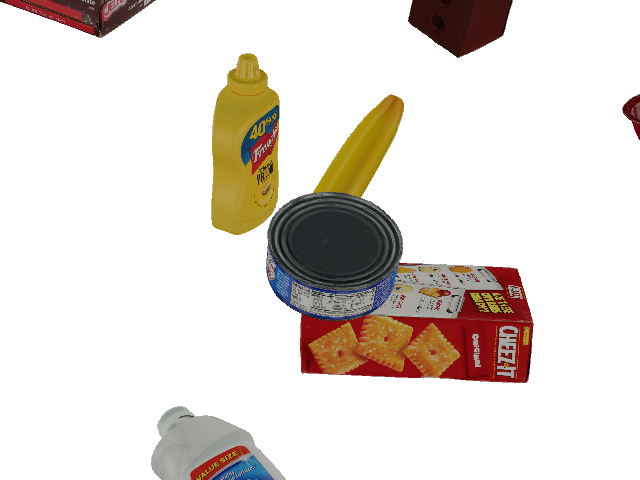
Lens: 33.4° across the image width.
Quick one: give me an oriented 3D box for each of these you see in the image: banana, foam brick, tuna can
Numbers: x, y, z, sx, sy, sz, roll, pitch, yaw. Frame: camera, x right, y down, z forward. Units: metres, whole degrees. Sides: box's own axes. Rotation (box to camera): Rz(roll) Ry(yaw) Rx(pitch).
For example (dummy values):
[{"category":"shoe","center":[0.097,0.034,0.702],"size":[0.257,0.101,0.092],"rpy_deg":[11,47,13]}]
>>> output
[{"category":"banana","center":[0.015,-0.034,0.887],"size":[0.037,0.197,0.070],"rpy_deg":[35,-26,-13]},{"category":"foam brick","center":[0.102,-0.178,0.742],"size":[0.051,0.078,0.053],"rpy_deg":[-32,60,-31]},{"category":"tuna can","center":[0.008,0.010,0.680],"size":[0.086,0.086,0.034],"rpy_deg":[3,-45,-4]}]

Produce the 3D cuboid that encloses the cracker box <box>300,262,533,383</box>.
[{"category":"cracker box","center":[0.094,0.078,1.059],"size":[0.214,0.072,0.164],"rpy_deg":[3,17,5]}]

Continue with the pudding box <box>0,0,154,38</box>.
[{"category":"pudding box","center":[-0.177,-0.202,0.815],"size":[0.090,0.039,0.113],"rpy_deg":[22,36,11]}]

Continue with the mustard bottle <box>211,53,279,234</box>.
[{"category":"mustard bottle","center":[-0.078,-0.107,1.124],"size":[0.058,0.192,0.096],"rpy_deg":[20,39,22]}]

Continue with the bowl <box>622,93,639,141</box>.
[{"category":"bowl","center":[0.357,-0.096,0.969],"size":[0.162,0.055,0.162],"rpy_deg":[-5,23,2]}]

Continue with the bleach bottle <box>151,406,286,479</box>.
[{"category":"bleach bottle","center":[-0.062,0.201,0.750],"size":[0.102,0.068,0.251],"rpy_deg":[-18,35,-24]}]
